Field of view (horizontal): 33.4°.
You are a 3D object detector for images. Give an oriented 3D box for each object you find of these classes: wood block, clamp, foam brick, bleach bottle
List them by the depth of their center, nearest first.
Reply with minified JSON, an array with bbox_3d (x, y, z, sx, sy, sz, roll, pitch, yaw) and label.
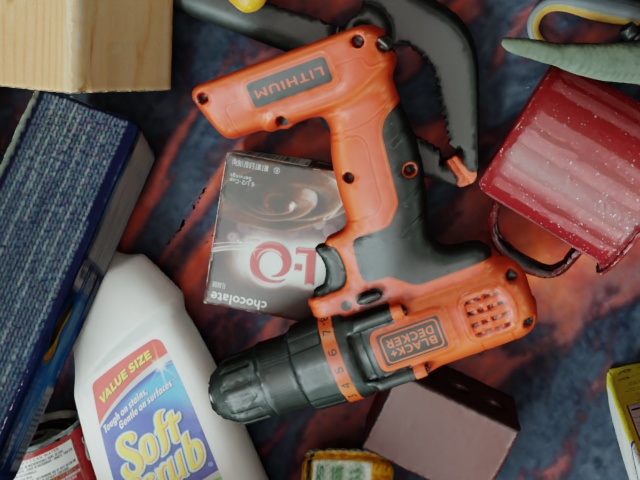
[{"bbox_3d":[-0.134,-0.184,0.553,0.091,0.090,0.206,9,102,26],"label":"wood block"},{"bbox_3d":[0.029,-0.123,0.586,0.165,0.036,0.210,-43,90,13],"label":"clamp"},{"bbox_3d":[0.070,0.106,0.618,0.078,0.053,0.051,25,103,1],"label":"foam brick"},{"bbox_3d":[-0.100,0.112,0.635,0.102,0.068,0.251,-23,95,10],"label":"bleach bottle"}]

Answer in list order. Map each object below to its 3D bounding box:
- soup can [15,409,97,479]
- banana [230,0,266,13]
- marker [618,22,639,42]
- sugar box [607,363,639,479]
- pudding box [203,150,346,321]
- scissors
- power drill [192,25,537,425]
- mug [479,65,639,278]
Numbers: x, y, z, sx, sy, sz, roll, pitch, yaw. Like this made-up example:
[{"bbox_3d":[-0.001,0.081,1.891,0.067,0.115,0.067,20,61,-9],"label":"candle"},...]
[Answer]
[{"bbox_3d":[-0.162,0.163,0.647,0.068,0.068,0.102,-15,99,9],"label":"soup can"},{"bbox_3d":[-0.041,-0.218,0.558,0.070,0.037,0.198,12,88,28],"label":"banana"},{"bbox_3d":[0.200,-0.069,0.577,0.020,0.020,0.121,-40,104,12],"label":"marker"},{"bbox_3d":[0.186,0.131,0.546,0.048,0.176,0.093,-16,99,9],"label":"sugar box"},{"bbox_3d":[-0.004,0.001,0.613,0.113,0.039,0.090,11,102,4],"label":"pudding box"},{"bbox_3d":[0.214,-0.130,0.573,0.202,0.016,0.096,1,106,6],"label":"scissors"},{"bbox_3d":[0.001,-0.005,0.563,0.184,0.057,0.187,-20,100,8],"label":"power drill"},{"bbox_3d":[0.133,-0.032,0.570,0.081,0.093,0.117,32,119,5],"label":"mug"}]
